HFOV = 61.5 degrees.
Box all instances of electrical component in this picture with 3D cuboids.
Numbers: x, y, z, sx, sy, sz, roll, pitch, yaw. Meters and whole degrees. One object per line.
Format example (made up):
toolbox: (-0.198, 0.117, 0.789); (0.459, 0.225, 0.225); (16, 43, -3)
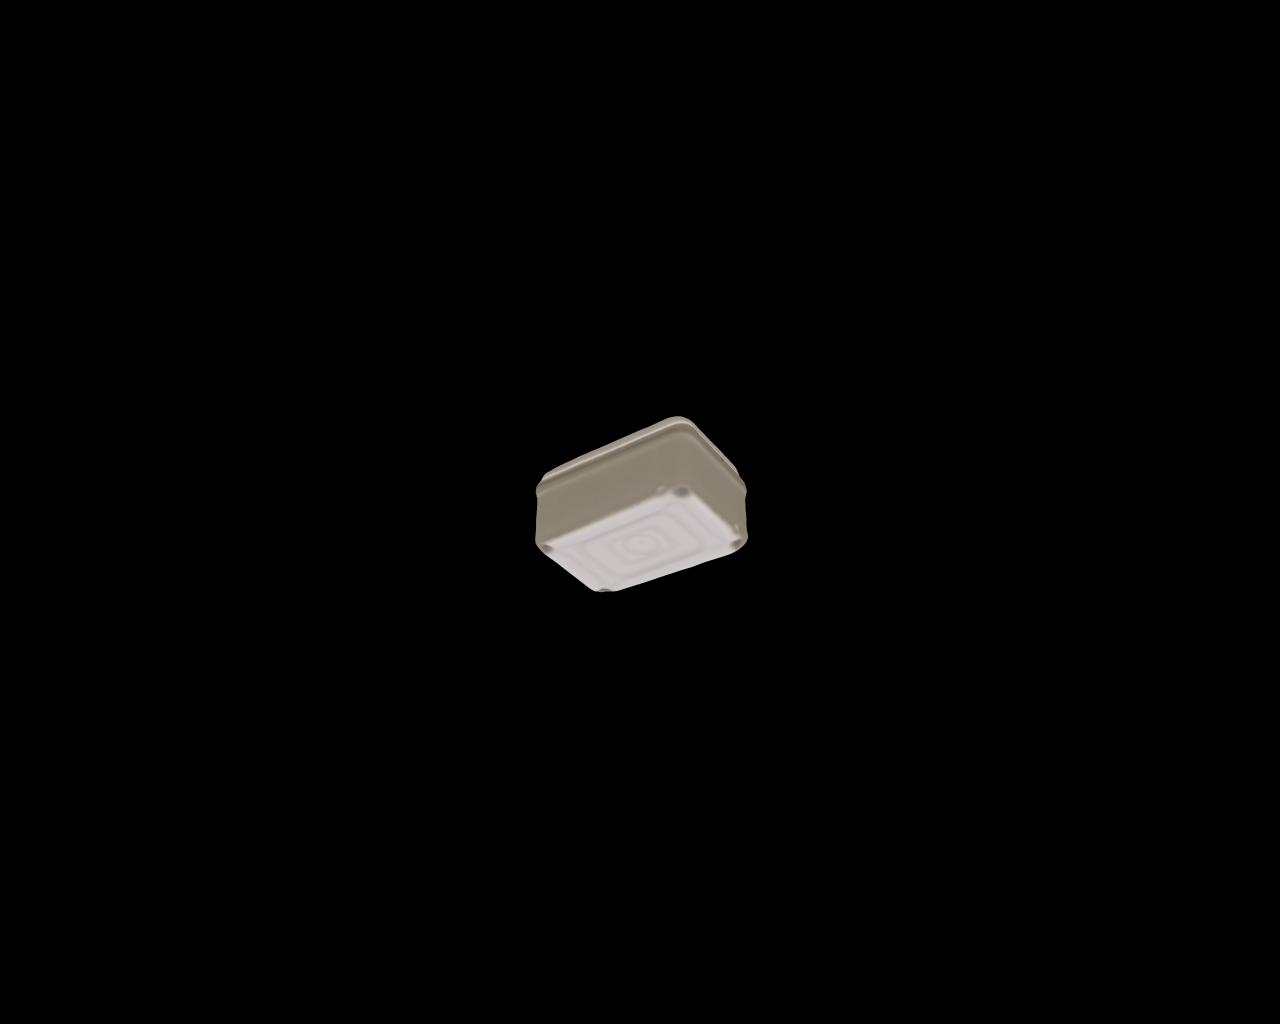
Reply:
electrical component: (0.001, -0.003, 0.650); (0.113, 0.057, 0.078); (-21, -40, 26)
